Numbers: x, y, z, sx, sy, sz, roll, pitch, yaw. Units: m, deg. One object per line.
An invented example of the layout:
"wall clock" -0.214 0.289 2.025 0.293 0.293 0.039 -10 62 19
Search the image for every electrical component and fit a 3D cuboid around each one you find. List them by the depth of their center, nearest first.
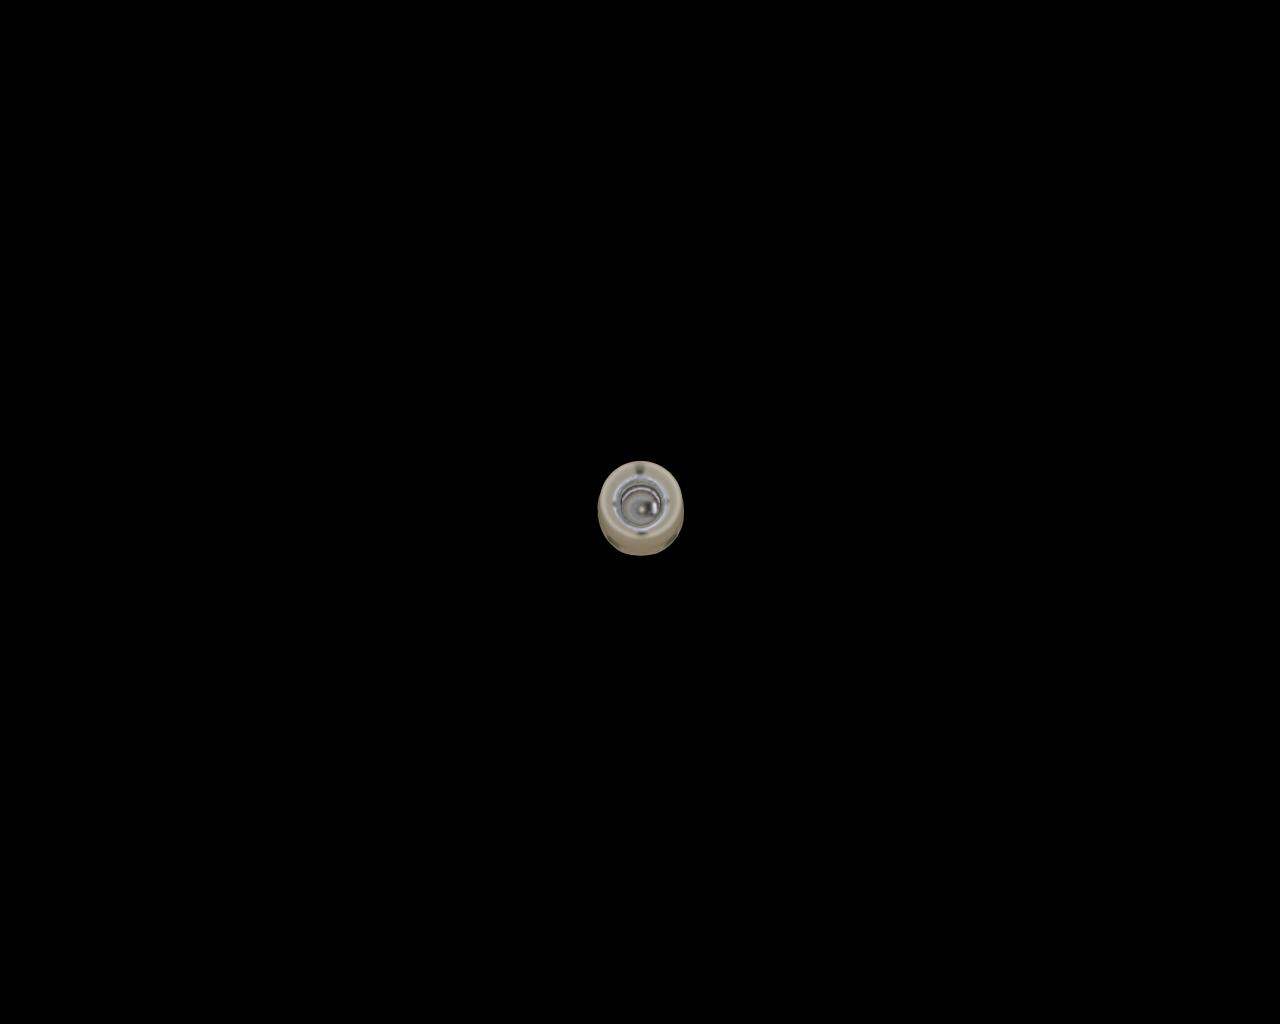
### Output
"electrical component" 0.001 -0.003 0.650 0.055 0.055 0.047 0 -12 0
